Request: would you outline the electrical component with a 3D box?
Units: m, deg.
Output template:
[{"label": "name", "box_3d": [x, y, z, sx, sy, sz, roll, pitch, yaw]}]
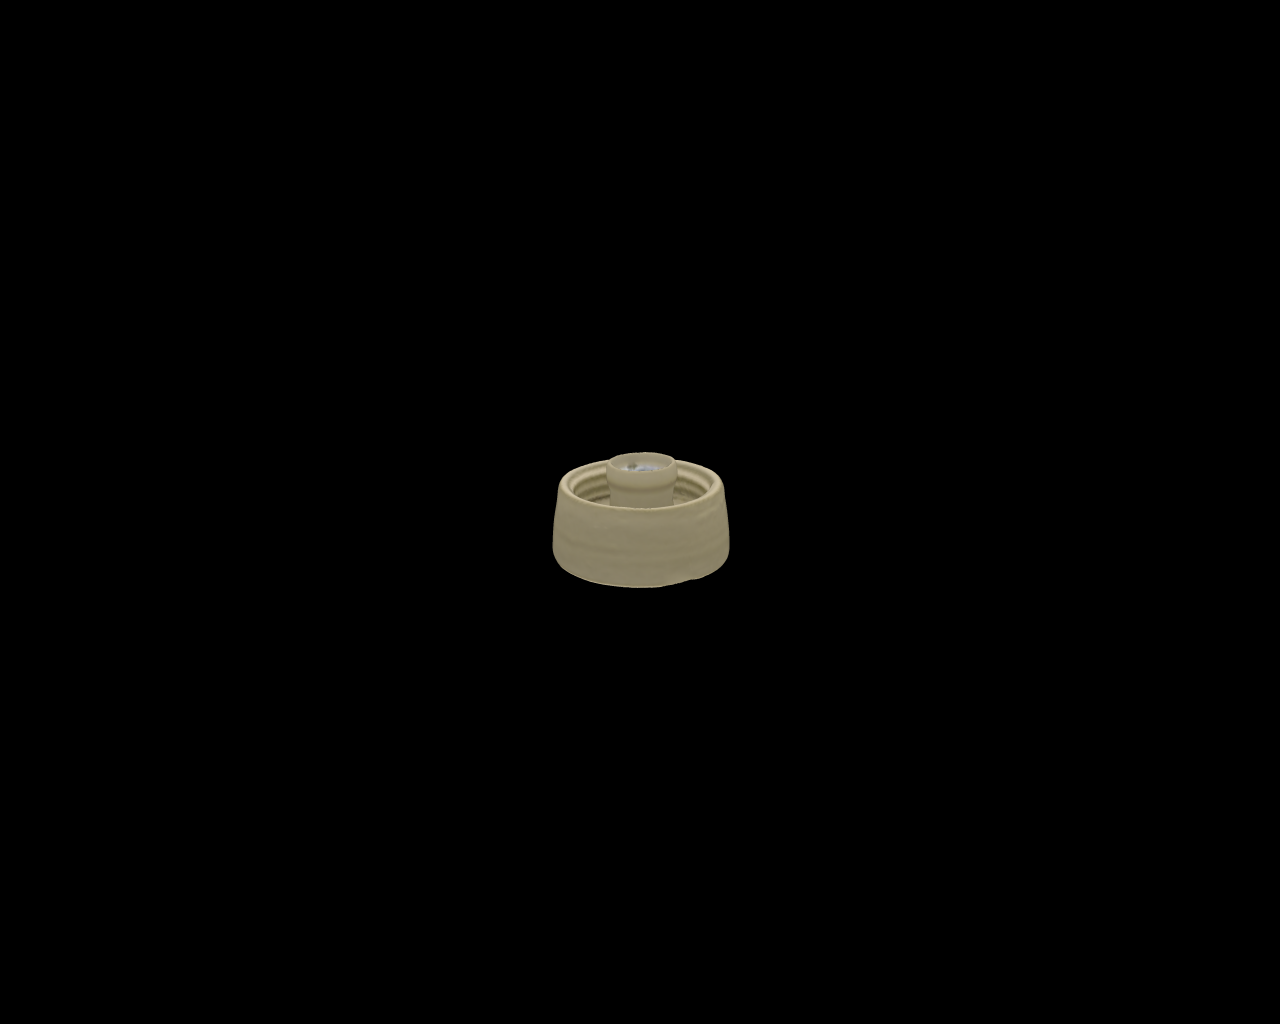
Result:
[{"label": "electrical component", "box_3d": [0.001, -0.003, 0.650, 0.108, 0.060, 0.108, 0, 20, 0]}]
